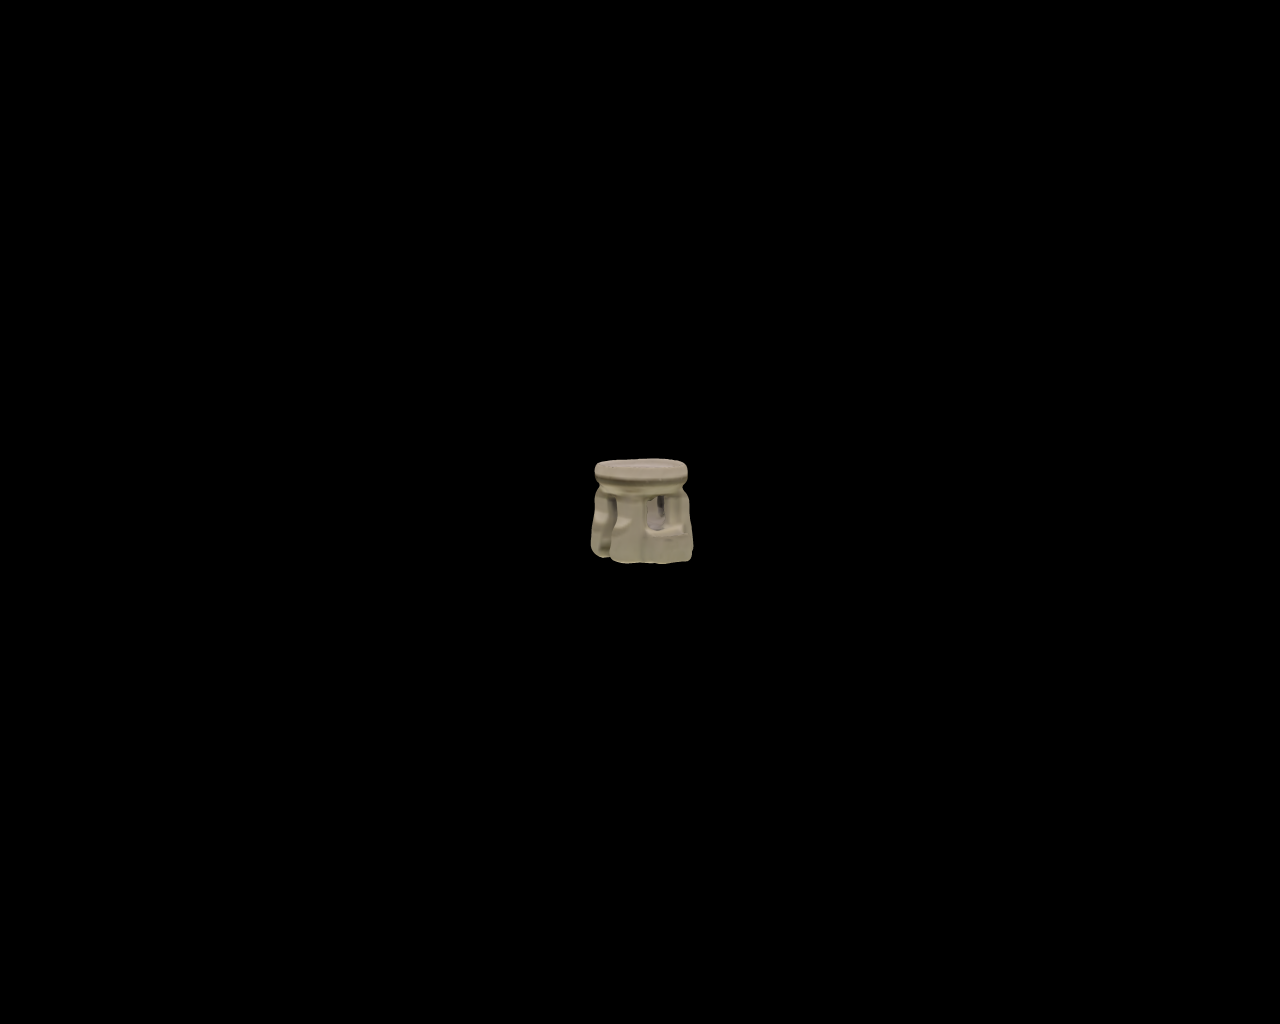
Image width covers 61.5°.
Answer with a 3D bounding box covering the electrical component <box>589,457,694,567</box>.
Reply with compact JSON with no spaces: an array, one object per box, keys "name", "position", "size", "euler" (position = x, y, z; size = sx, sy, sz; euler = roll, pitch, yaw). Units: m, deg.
[{"name":"electrical component","position":[0.001,-0.003,0.650],"size":[0.058,0.057,0.078],"euler":[-6,11,-31]}]
